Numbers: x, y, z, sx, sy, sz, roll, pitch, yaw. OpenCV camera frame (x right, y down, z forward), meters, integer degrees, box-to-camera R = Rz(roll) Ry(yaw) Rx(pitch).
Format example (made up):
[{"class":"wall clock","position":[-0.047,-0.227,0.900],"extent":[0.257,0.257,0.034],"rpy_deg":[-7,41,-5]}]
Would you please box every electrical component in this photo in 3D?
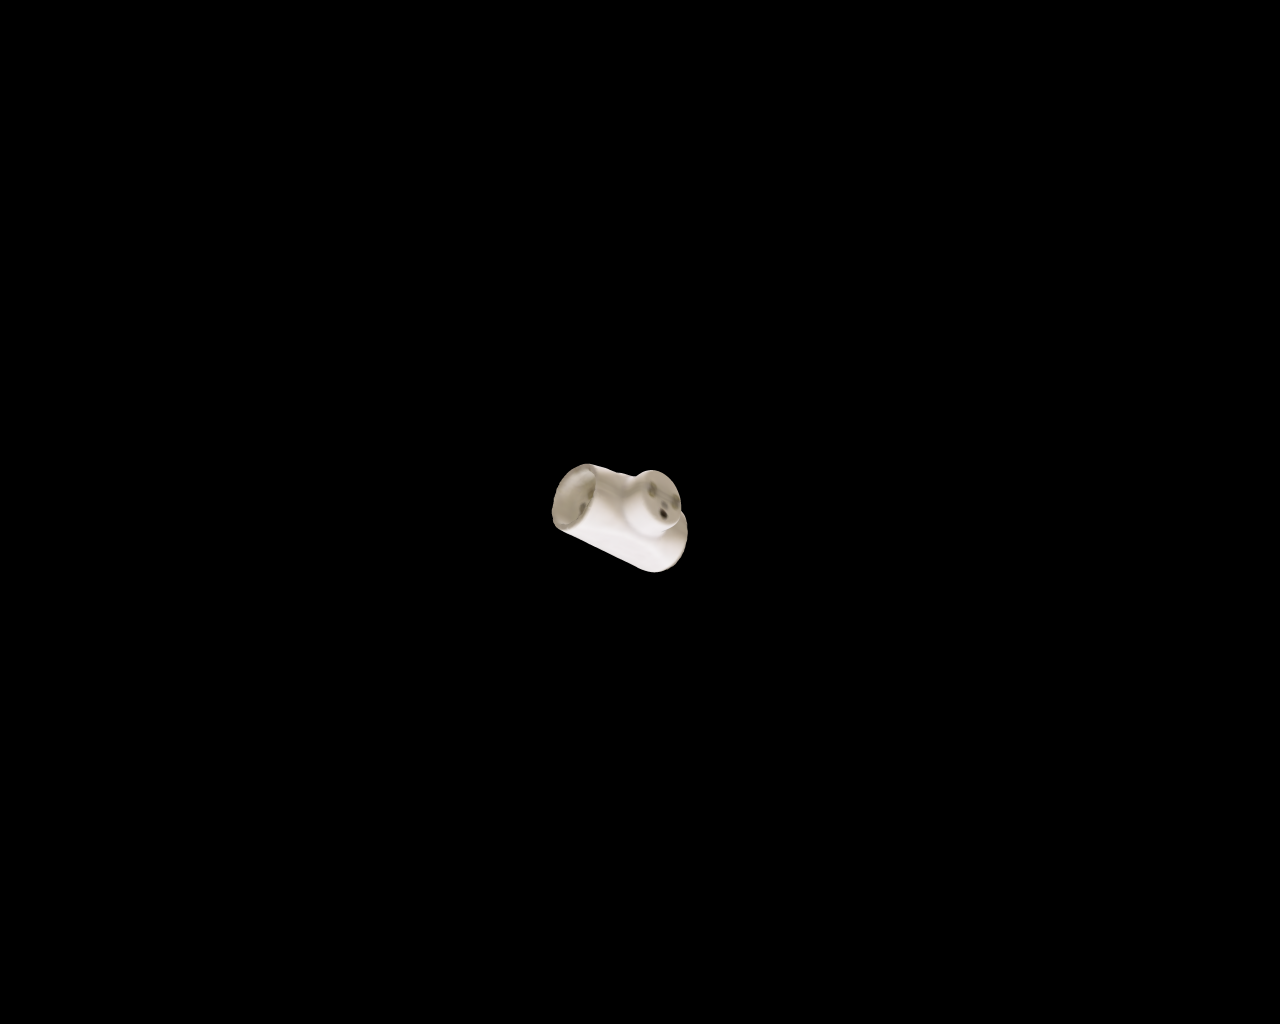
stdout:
[{"class":"electrical component","position":[0.001,-0.003,0.650],"extent":[0.077,0.044,0.079],"rpy_deg":[27,-41,-36]}]
